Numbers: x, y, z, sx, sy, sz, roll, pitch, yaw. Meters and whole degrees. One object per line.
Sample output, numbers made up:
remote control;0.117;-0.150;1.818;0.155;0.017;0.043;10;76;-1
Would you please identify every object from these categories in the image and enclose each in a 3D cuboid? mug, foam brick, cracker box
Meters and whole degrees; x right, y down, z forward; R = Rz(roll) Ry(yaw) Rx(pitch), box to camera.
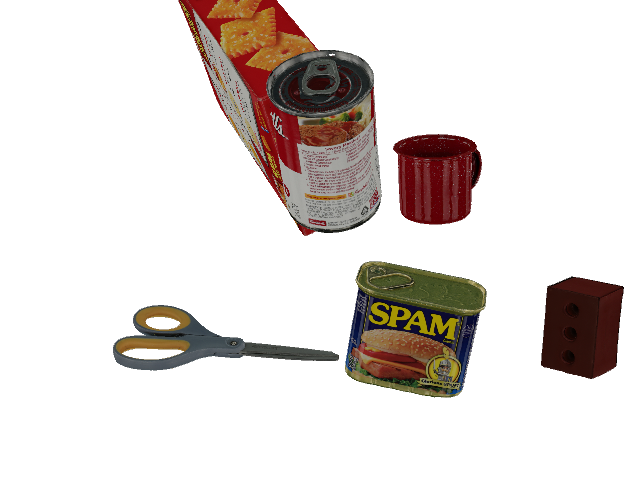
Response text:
mug;0.139;-0.072;1.216;0.117;0.081;0.093;-20;28;-36
foam brick;0.234;0.077;0.956;0.053;0.078;0.051;12;18;38
cracker box;-0.045;-0.134;0.923;0.072;0.164;0.214;-27;48;-7

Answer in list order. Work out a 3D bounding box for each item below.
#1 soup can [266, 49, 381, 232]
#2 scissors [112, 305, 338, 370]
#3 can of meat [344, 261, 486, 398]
soup can;0.005;-0.064;0.699;0.068;0.102;0.068;-4;44;4
scissors;-0.090;0.088;0.989;0.201;0.016;0.096;-3;33;-11
can of meat;0.073;0.072;0.847;0.102;0.084;0.057;12;24;6
